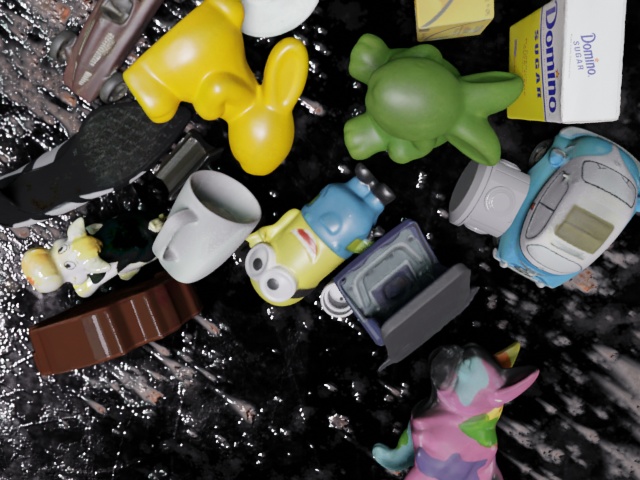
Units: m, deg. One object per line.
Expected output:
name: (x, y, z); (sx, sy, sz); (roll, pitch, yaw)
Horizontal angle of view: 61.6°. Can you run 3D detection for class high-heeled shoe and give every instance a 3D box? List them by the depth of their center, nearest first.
high-heeled shoe: (-0.264, -0.083, 0.622); (0.249, 0.145, 0.086); (-25, 94, -15)

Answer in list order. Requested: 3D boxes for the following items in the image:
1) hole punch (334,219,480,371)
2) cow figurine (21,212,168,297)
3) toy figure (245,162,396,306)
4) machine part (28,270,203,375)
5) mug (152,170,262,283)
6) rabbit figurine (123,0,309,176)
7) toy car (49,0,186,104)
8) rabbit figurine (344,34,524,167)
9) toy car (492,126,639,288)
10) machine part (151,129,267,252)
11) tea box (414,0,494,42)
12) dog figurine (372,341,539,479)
hole punch: (0.087, 0.055, 0.556); (0.142, 0.115, 0.092); (-40, 57, -9)
cow figurine: (-0.223, 0.010, 0.568); (0.098, 0.167, 0.068); (-28, 92, 16)
toy figure: (0.001, 0.001, 0.574); (0.180, 0.089, 0.082); (-42, 52, 7)
machine part: (-0.221, 0.084, 0.586); (0.179, 0.179, 0.056); (-18, 97, 13)
mug: (-0.125, -0.003, 0.546); (0.081, 0.109, 0.107); (40, 120, 7)
rabbit figurine: (-0.084, -0.152, 0.552); (0.162, 0.122, 0.173); (-34, 110, 6)
toy car: (-0.214, -0.237, 0.572); (0.089, 0.053, 0.202); (41, 105, -4)
rabbit figurine: (0.091, -0.115, 0.485); (0.159, 0.170, 0.121); (16, 105, 6)
toy car: (0.240, -0.025, 0.517); (0.109, 0.103, 0.161); (31, 104, 2)
machine part: (-0.120, -0.052, 0.604); (0.084, 0.039, 0.139); (-40, 92, 10)
tea box: (0.115, -0.275, 0.484); (0.068, 0.098, 0.169); (-3, 104, 10)
dog figurine: (0.167, 0.215, 0.583); (0.191, 0.108, 0.219); (39, 103, 0)
